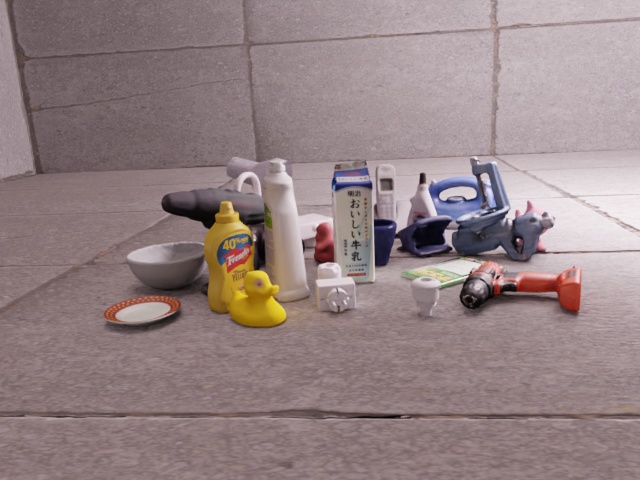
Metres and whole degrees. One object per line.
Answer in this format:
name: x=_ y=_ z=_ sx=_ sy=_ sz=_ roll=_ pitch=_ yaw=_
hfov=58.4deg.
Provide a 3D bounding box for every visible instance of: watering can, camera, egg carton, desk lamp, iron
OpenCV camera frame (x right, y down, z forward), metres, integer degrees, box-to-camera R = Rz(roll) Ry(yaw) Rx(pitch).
watering can: x=-0.182 y=-0.069 z=1.401 sx=0.172 sy=0.194 sz=0.101 roll=0 pitch=14 yaw=12
camera: x=-0.114 y=0.010 z=1.264 sx=0.136 sy=0.101 sz=0.143 roll=6 pitch=17 yaw=34
egg carton: x=-0.033 y=-0.021 z=1.435 sx=0.151 sy=0.069 sz=0.107 roll=-12 pitch=16 yaw=-31
desk lamp: x=-0.175 y=-0.121 z=1.569 sx=0.202 sy=0.214 sz=0.118 roll=2 pitch=15 yaw=20
iron: x=0.362 y=-0.109 z=1.555 sx=0.257 sy=0.141 sz=0.119 roll=2 pitch=15 yaw=19

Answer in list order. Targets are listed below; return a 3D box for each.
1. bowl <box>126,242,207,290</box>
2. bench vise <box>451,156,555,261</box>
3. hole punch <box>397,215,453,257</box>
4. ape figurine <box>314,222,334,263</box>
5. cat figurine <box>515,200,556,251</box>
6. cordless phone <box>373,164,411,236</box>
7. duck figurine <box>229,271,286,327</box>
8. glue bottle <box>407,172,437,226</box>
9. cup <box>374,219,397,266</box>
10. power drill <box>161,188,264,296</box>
bowl: x=-0.303 y=0.058 z=1.164 sx=0.167 sy=0.075 sz=0.167 roll=-3 pitch=14 yaw=1
bench vise: x=0.391 y=-0.072 z=1.239 sx=0.207 sy=0.220 sz=0.121 roll=0 pitch=14 yaw=10
hole punch: x=0.238 y=-0.016 z=1.314 sx=0.109 sy=0.091 sz=0.100 roll=-10 pitch=15 yaw=-24
ape figurine: x=0.012 y=0.005 z=1.276 sx=0.075 sy=0.092 sz=0.078 roll=6 pitch=17 yaw=31
cat figurine: x=0.471 y=-0.035 z=1.285 sx=0.067 sy=0.118 sz=0.127 roll=-5 pitch=14 yaw=-8
cordless phone: x=0.208 y=-0.104 z=1.477 sx=0.147 sy=0.185 sz=0.094 roll=-4 pitch=14 yaw=-3
duck figurine: x=-0.108 y=0.093 z=0.959 sx=0.104 sy=0.086 sz=0.078 roll=7 pitch=17 yaw=34
glue bottle: x=0.248 y=-0.078 z=1.391 sx=0.078 sy=0.173 sz=0.037 roll=4 pitch=16 yaw=27
cup: x=0.109 y=0.010 z=1.228 sx=0.118 sy=0.095 sz=0.091 roll=-9 pitch=15 yaw=-23
power drill: x=-0.188 y=-0.001 z=1.101 sx=0.230 sy=0.208 sz=0.075 roll=-16 pitch=19 yaw=-42
